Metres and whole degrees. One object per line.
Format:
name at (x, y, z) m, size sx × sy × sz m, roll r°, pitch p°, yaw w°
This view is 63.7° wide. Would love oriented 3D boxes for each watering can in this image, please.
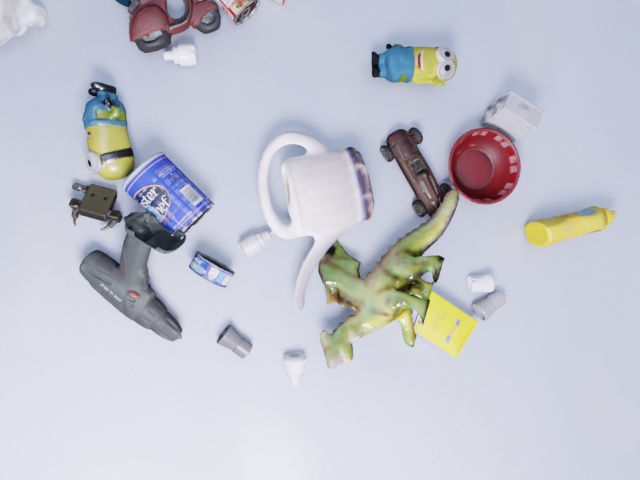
watering can at (0.003, -0.051, 1.020) m, size 0.225 × 0.104 × 0.348 m, roll -13°, pitch 89°, yaw -9°

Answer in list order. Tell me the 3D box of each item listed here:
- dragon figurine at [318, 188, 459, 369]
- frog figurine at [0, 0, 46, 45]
dragon figurine at (0.111, 0.062, 1.019) m, size 0.243 × 0.120 × 0.415 m, roll 16°, pitch 74°, yaw 14°
frog figurine at (-0.607, -0.432, 0.960) m, size 0.161 × 0.121 × 0.138 m, roll -16°, pitch 83°, yaw -44°
